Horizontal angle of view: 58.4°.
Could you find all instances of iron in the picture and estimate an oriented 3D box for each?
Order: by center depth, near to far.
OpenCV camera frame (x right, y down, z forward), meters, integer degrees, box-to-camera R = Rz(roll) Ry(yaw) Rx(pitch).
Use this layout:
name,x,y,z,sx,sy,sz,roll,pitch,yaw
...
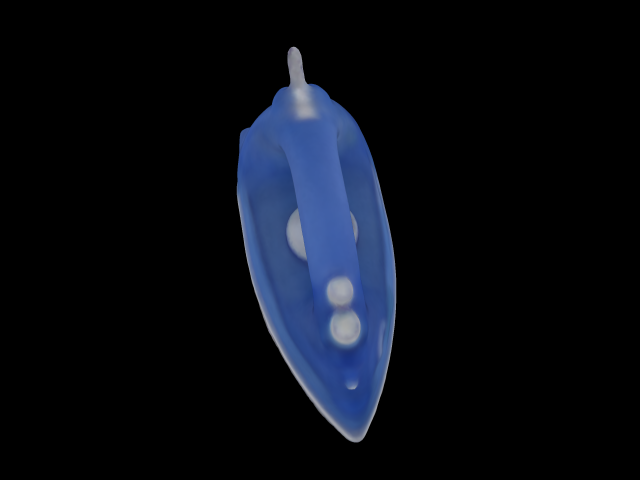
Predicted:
name,x,y,z,sx,sy,sz,roll,pitch,yaw
iron,0.004,0.001,0.400,0.118,0.141,0.258,-11,66,-4
